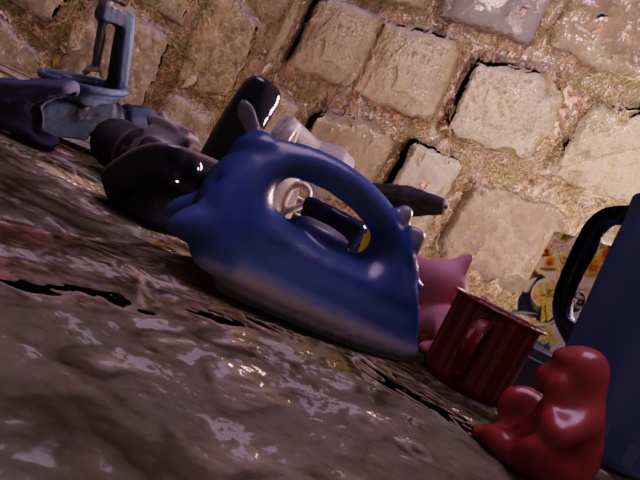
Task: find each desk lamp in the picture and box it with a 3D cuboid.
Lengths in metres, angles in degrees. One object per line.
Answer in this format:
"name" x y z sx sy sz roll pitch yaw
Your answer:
"desk lamp" -0.057 -0.128 1.162 0.204 0.213 0.117 24 5 -32

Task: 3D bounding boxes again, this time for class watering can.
"watering can" -0.092 -0.121 0.985 0.173 0.194 0.100 25 4 -20

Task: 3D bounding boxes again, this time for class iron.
"iron" 0.006 -0.001 0.488 0.259 0.141 0.118 25 4 -20

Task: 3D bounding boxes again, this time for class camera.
"camera" -0.217 -0.112 0.750 0.136 0.101 0.143 28 4 20

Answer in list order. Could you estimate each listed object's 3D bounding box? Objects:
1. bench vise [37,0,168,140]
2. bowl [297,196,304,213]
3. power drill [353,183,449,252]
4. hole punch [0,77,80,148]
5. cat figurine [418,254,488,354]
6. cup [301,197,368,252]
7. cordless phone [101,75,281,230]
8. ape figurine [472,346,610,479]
"bench vise" -0.311 -0.234 0.844 0.121 0.220 0.208 28 5 24
"bowl" -0.020 -0.046 1.329 0.167 0.075 0.167 27 4 -2
"power drill" 0.151 -0.029 1.254 0.228 0.208 0.076 30 6 42
"hole punch" -0.352 -0.169 0.688 0.101 0.091 0.108 25 4 -21
"cat figurine" 0.143 0.067 0.652 0.067 0.118 0.127 25 5 -24
"cup" 0.007 0.003 0.763 0.091 0.095 0.118 28 4 14
"cordless phone" -0.121 -0.098 0.589 0.093 0.185 0.148 29 5 29
"ape figurine" 0.152 0.109 0.369 0.076 0.092 0.078 28 4 17
